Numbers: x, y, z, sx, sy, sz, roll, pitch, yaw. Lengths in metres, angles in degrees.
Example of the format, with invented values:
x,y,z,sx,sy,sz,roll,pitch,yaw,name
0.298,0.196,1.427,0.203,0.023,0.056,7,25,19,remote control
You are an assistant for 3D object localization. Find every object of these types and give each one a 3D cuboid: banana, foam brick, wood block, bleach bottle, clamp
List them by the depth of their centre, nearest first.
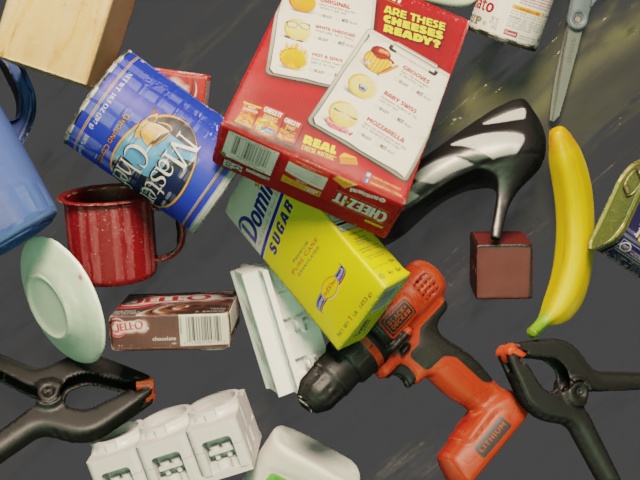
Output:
x,y,z,sx,sy,sz,roll,pitch,yaw,name
-0.209,-0.245,0.948,0.090,0.091,0.206,18,92,-1,wood block
0.168,0.022,0.999,0.051,0.078,0.053,-1,98,4,foam brick
0.232,-0.006,1.000,0.037,0.069,0.198,7,95,38,banana
0.247,0.140,1.015,0.171,0.039,0.120,42,63,-10,clamp
-0.268,0.149,1.035,0.209,0.164,0.036,-11,143,-13,clamp
-0.063,0.314,1.066,0.102,0.068,0.251,29,102,-2,bleach bottle

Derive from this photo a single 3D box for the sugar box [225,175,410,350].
x,y,z,sx,sy,sz,roll,pitch,yaw,name
-0.007,0.001,0.952,0.176,0.048,0.093,48,130,18,sugar box

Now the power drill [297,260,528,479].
x,y,z,sx,sy,sz,roll,pitch,yaw,name
0.092,0.140,1.005,0.184,0.057,0.187,-44,100,-17,power drill

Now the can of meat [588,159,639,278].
x,y,z,sx,sy,sz,roll,pitch,yaw,name
0.309,-0.013,0.983,0.084,0.057,0.102,32,69,-6,can of meat

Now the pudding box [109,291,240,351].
x,y,z,sx,sy,sz,roll,pitch,yaw,name
-0.136,0.076,1.014,0.113,0.090,0.039,0,101,1,pudding box

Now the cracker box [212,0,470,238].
x,y,z,sx,sy,sz,roll,pitch,yaw,name
0.021,-0.129,0.927,0.164,0.072,0.213,23,58,-2,cracker box

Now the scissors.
x,y,z,sx,sy,sz,roll,pitch,yaw,name
0.257,-0.213,0.986,0.096,0.016,0.202,-3,100,4,scissors

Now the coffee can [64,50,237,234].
x,y,z,sx,sy,sz,roll,pitch,yaw,name
-0.140,-0.086,0.948,0.140,0.103,0.103,35,99,-6,coffee can

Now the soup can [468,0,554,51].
x,y,z,sx,sy,sz,roll,pitch,yaw,name
0.180,-0.228,0.956,0.068,0.068,0.102,18,106,-1,soup can

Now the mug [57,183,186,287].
x,y,z,sx,sy,sz,roll,pitch,yaw,name
-0.184,-0.005,1.004,0.117,0.093,0.081,-3,105,-2,mug

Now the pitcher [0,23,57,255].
x,y,z,sx,sy,sz,roll,pitch,yaw,name
-0.334,-0.103,0.960,0.149,0.145,0.243,-31,94,8,pitcher

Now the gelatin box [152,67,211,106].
x,y,z,sx,sy,sz,roll,pitch,yaw,name
-0.145,-0.117,1.011,0.073,0.030,0.089,8,100,0,gelatin box
